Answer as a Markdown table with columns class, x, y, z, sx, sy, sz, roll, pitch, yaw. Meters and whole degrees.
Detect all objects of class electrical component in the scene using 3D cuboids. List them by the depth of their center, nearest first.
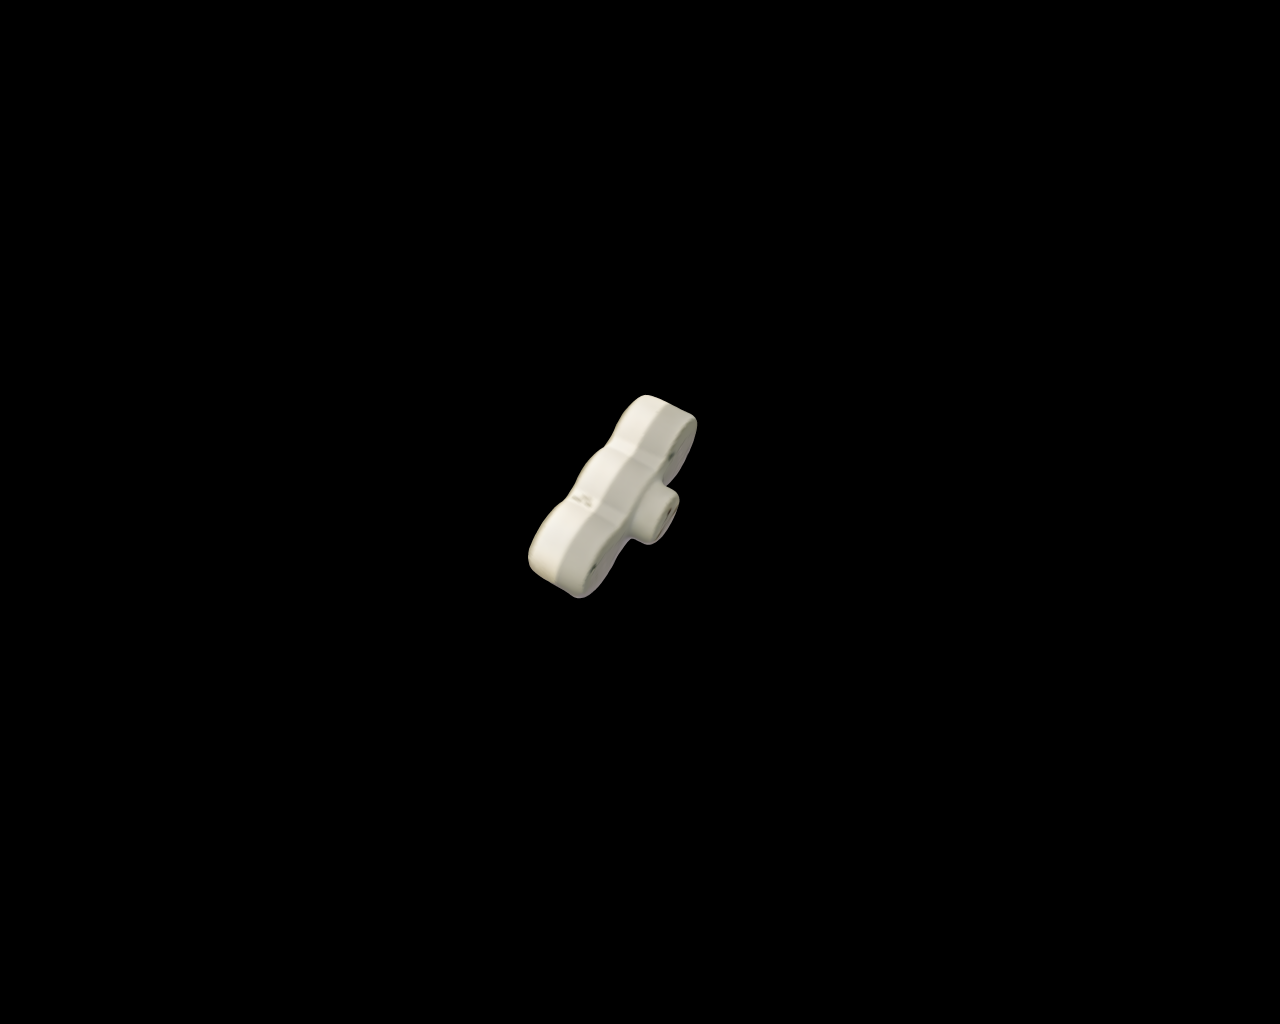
| class | x | y | z | sx | sy | sz | roll | pitch | yaw |
| --- | --- | --- | --- | --- | --- | --- | --- | --- | --- |
| electrical component | 0.001 | -0.003 | 0.650 | 0.074 | 0.138 | 0.052 | 29 | -24 | 14 |
